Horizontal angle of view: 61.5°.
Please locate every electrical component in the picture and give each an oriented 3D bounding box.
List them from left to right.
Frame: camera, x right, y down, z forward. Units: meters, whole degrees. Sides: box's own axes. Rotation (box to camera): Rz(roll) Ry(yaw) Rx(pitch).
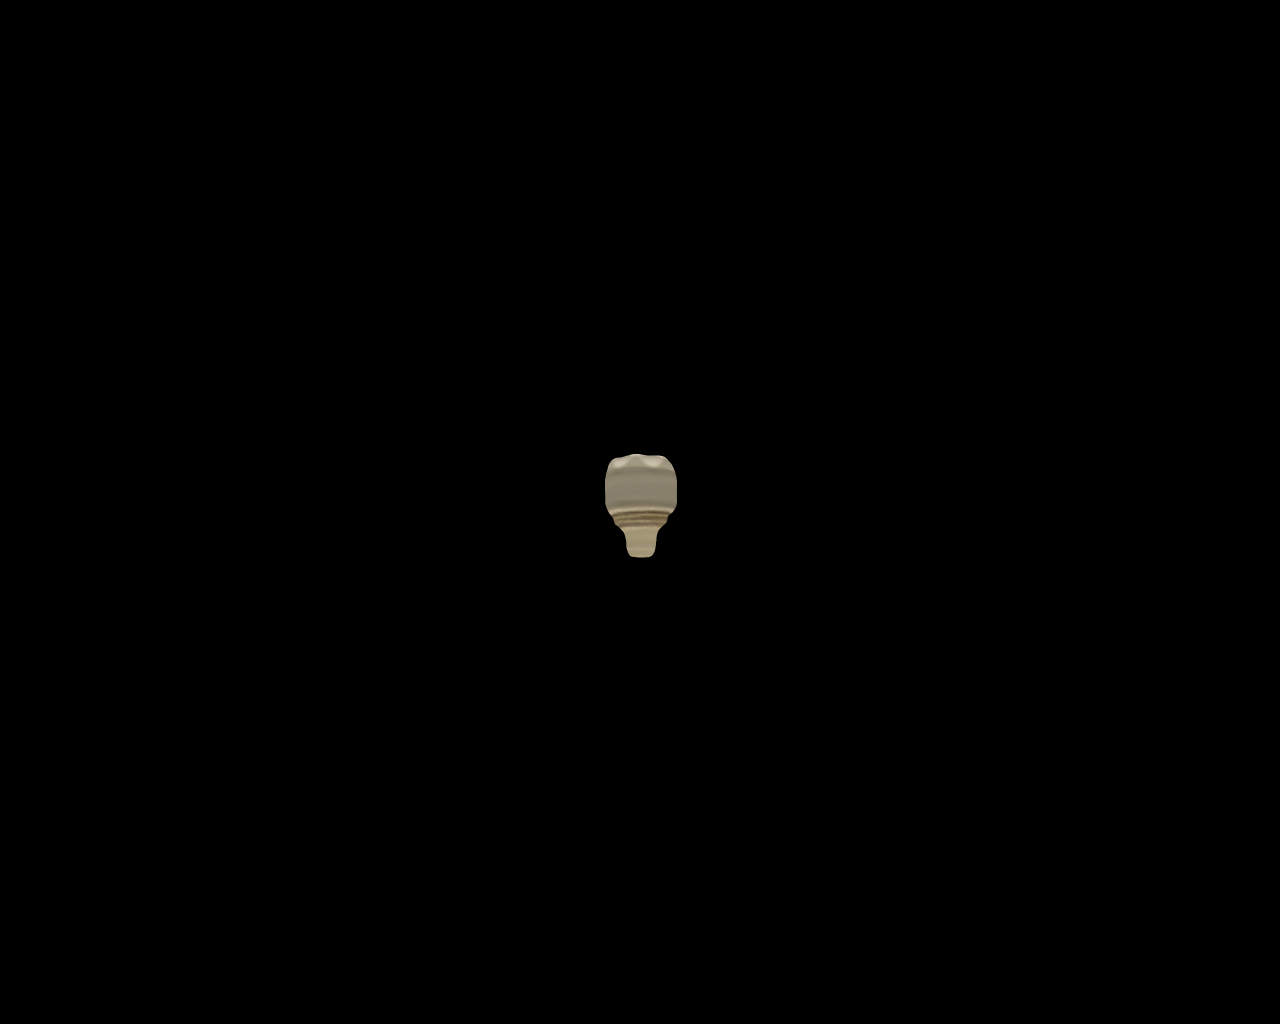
[{"bbox_3d":[0.001,-0.003,0.650,0.043,0.062,0.043,0,-7,0],"label":"electrical component"}]
